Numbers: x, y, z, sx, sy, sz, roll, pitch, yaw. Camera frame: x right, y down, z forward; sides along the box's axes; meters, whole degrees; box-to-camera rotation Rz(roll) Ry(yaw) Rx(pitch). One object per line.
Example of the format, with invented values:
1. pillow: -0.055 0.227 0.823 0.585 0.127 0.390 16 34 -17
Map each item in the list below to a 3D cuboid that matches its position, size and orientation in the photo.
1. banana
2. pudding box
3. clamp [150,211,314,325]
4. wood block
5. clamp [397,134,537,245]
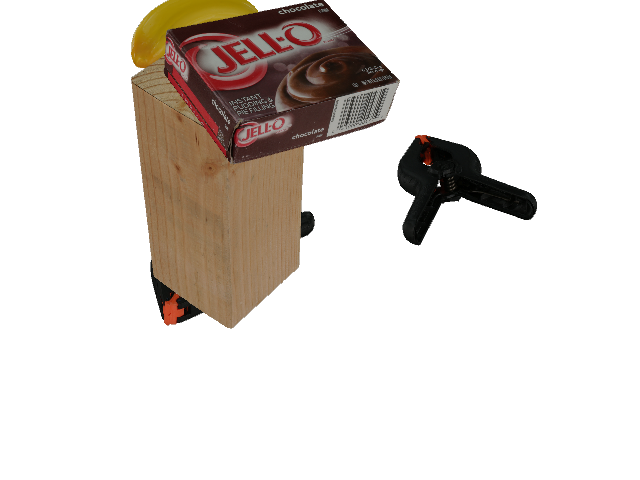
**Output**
1. banana: -0.117 -0.206 1.014 0.070 0.037 0.197 45 39 19
2. pudding box: -0.025 -0.097 0.636 0.113 0.039 0.090 -17 53 -29
3. clamp: -0.118 0.007 1.069 0.165 0.036 0.209 19 39 15
4. wood block: -0.074 -0.044 0.804 0.090 0.206 0.090 32 54 24
5. clamp: 0.128 -0.053 0.991 0.120 0.039 0.171 -3 34 -1
